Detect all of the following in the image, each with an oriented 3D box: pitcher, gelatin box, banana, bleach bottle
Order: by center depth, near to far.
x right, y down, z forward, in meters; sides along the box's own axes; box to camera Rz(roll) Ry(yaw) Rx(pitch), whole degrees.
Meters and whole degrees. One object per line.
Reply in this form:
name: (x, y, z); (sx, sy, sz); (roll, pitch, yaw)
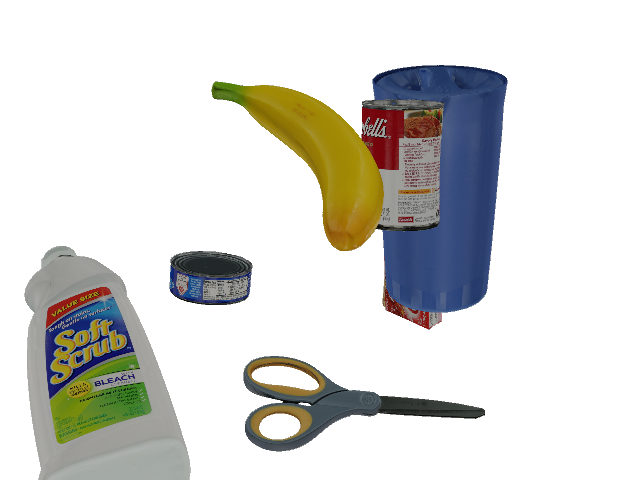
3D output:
banana: (-0.002, -0.051, 0.663); (0.069, 0.037, 0.198); (-15, 37, -21)
bleach bottle: (-0.176, 0.089, 0.785); (0.102, 0.068, 0.251); (-16, 40, -16)
pitcher: (0.127, -0.058, 1.108); (0.149, 0.243, 0.145); (-8, 23, -16)
gelatin box: (0.115, 0.057, 1.331); (0.073, 0.089, 0.030); (23, 36, 40)

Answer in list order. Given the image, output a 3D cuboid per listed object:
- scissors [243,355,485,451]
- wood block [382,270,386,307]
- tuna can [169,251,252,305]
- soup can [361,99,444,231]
scissors: (0.026, 0.147, 0.872); (0.202, 0.096, 0.016); (16, -40, 11)
wood block: (0.144, 0.017, 1.600); (0.091, 0.090, 0.206); (4, 25, 4)
tuna can: (-0.115, 0.039, 1.114); (0.086, 0.034, 0.086); (5, 15, -2)
soup can: (0.067, -0.064, 0.884); (0.068, 0.102, 0.068); (0, 12, 0)
